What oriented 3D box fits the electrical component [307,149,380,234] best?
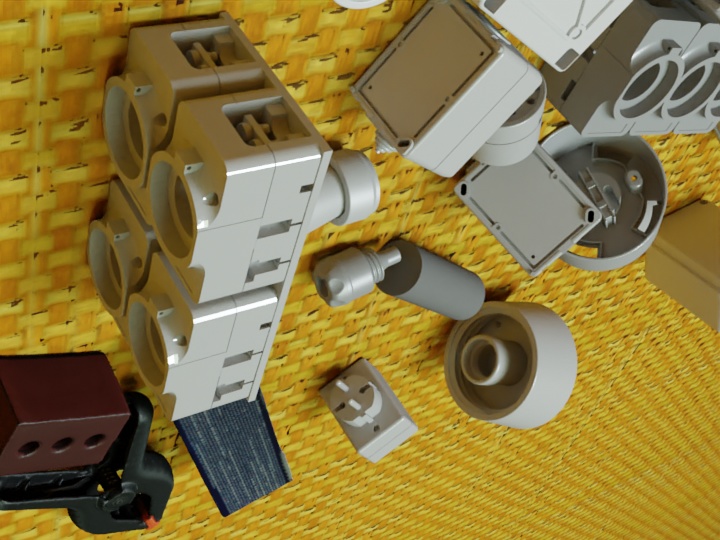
[{"bbox_3d":[-0.022,-0.046,0.638,0.055,0.045,0.045,-18,145,-28],"label":"electrical component"}]

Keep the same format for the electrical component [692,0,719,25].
[{"bbox_3d":[0.221,-0.184,0.636,0.061,0.096,0.061,-46,149,18],"label":"electrical component"}]

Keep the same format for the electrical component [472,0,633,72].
[{"bbox_3d":[0.109,-0.176,0.575,0.108,0.056,0.109,-46,148,18],"label":"electrical component"}]

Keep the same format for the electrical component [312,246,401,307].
[{"bbox_3d":[0.000,0.000,0.735,0.061,0.035,0.035,-24,148,-24],"label":"electrical component"}]

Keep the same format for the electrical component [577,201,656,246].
[{"bbox_3d":[0.209,-0.040,0.881,0.078,0.040,0.040,-25,148,-18],"label":"electrical component"}]

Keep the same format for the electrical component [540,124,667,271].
[{"bbox_3d":[0.171,-0.051,0.777,0.099,0.099,0.064,-36,156,1],"label":"electrical component"}]

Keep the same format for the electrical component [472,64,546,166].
[{"bbox_3d":[0.087,-0.097,0.667,0.055,0.055,0.047,-31,153,-9],"label":"electrical component"}]

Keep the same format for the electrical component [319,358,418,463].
[{"bbox_3d":[0.000,0.106,0.853,0.047,0.065,0.076,-38,149,3],"label":"electrical component"}]

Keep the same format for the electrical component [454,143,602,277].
[{"bbox_3d":[0.109,-0.052,0.728,0.062,0.096,0.061,-42,177,12],"label":"electrical component"}]

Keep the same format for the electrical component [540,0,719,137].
[{"bbox_3d":[0.203,-0.139,0.716,0.150,0.061,0.089,-7,140,-39],"label":"electrical component"}]

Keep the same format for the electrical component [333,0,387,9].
[{"bbox_3d":[-0.004,-0.157,0.497,0.055,0.047,0.055,-25,148,-17],"label":"electrical component"}]

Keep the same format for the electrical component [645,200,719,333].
[{"bbox_3d":[0.316,-0.006,0.960,0.078,0.113,0.057,-25,130,-17],"label":"electrical component"}]

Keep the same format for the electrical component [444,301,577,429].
[{"bbox_3d":[0.118,0.077,0.893,0.060,0.108,0.108,11,127,-44],"label":"electrical component"}]

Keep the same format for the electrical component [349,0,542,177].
[{"bbox_3d":[0.046,-0.099,0.614,0.096,0.061,0.061,-46,148,18],"label":"electrical component"}]

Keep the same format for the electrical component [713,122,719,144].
[{"bbox_3d":[0.337,-0.138,0.856,0.113,0.057,0.078,-42,149,10],"label":"electrical component"}]

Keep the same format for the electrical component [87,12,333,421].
[{"bbox_3d":[-0.087,-0.020,0.549,0.060,0.105,0.186,-15,144,-31],"label":"electrical component"}]
